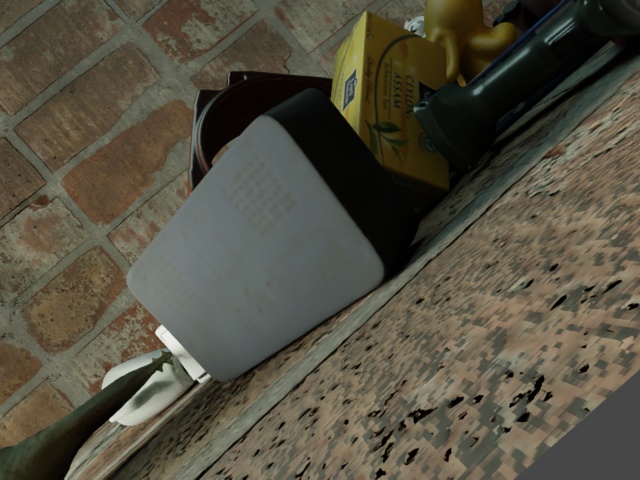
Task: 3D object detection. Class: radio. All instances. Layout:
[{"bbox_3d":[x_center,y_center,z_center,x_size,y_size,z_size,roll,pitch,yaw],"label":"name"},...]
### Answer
[{"bbox_3d":[-0.045,0.011,0.411,0.229,0.131,0.073,-40,2,40],"label":"radio"}]

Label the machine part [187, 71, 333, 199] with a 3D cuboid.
[{"bbox_3d":[-0.033,-0.077,0.559,0.087,0.201,0.201,107,163,-59],"label":"machine part"}]

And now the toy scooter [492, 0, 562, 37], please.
[{"bbox_3d":[0.271,-0.281,0.678,0.075,0.135,0.184,-43,1,-9],"label":"toy scooter"}]

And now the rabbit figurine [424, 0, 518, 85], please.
[{"bbox_3d":[0.182,-0.225,0.646,0.162,0.173,0.122,-37,6,-3],"label":"rabbit figurine"}]

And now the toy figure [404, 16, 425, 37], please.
[{"bbox_3d":[0.139,-0.216,0.736,0.082,0.180,0.089,11,10,37],"label":"toy figure"}]

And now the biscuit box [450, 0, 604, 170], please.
[{"bbox_3d":[0.195,-0.159,0.561,0.202,0.059,0.063,-41,2,4],"label":"biscuit box"}]

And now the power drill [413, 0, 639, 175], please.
[{"bbox_3d":[0.170,-0.140,0.396,0.207,0.086,0.232,-44,-1,37],"label":"power drill"}]

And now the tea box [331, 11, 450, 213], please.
[{"bbox_3d":[0.063,-0.116,0.504,0.068,0.098,0.169,-41,40,55],"label":"tea box"}]

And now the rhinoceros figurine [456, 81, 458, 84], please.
[{"bbox_3d":[0.219,-0.226,0.804,0.190,0.112,0.073,-41,5,2],"label":"rhinoceros figurine"}]

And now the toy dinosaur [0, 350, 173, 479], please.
[{"bbox_3d":[-0.292,0.244,0.464,0.471,0.105,0.198,-40,0,-36],"label":"toy dinosaur"}]

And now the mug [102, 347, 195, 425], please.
[{"bbox_3d":[-0.214,0.181,0.677,0.107,0.080,0.109,-30,0,17],"label":"mug"}]
